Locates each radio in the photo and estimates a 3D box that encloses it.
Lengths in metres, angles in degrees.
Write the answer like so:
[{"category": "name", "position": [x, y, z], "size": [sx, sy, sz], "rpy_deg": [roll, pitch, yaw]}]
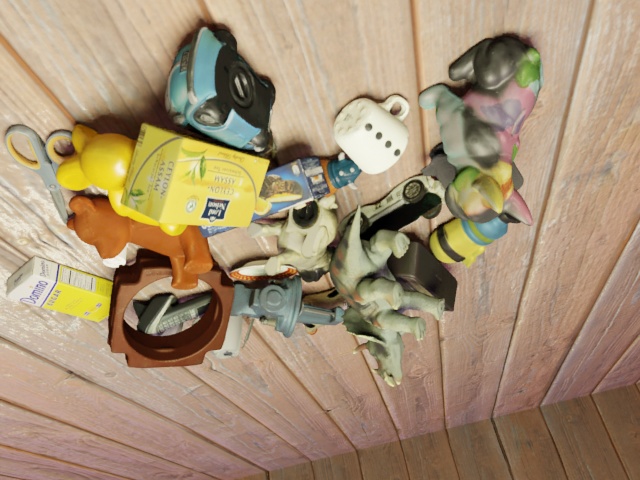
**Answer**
[{"category": "radio", "position": [0.177, 0.075, 1.071], "size": [0.131, 0.073, 0.229], "rpy_deg": [1, 157, 34]}]

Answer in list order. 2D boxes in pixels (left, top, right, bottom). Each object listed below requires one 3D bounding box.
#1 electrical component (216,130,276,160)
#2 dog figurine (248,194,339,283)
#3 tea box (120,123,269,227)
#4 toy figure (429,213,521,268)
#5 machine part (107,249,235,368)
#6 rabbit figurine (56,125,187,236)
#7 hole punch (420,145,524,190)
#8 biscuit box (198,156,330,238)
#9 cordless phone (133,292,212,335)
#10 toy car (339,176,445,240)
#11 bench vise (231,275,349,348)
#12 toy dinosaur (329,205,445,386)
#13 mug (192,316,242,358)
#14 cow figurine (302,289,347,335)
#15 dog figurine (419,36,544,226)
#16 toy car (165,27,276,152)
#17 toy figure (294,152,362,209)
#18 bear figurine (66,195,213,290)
[{"category": "electrical component", "position": [-0.110, -0.120, 0.752], "size": [0.078, 0.045, 0.102], "rpy_deg": [40, 123, -17]}, {"category": "dog figurine", "position": [-0.005, -0.005, 0.928], "size": [0.172, 0.121, 0.190], "rpy_deg": [-26, 159, 25]}, {"category": "tea box", "position": [-0.142, -0.071, 0.642], "size": [0.169, 0.068, 0.098], "rpy_deg": [-3, 113, -64]}, {"category": "toy figure", "position": [0.282, -0.020, 0.998], "size": [0.089, 0.082, 0.180], "rpy_deg": [26, 143, -17]}, {"category": "machine part", "position": [-0.265, 0.120, 0.951], "size": [0.201, 0.087, 0.200], "rpy_deg": [4, 112, -26]}, {"category": "rabbit figurine", "position": [-0.241, -0.091, 0.670], "size": [0.162, 0.122, 0.173], "rpy_deg": [21, 177, 5]}, {"category": "hole punch", "position": [0.241, -0.121, 0.841], "size": [0.142, 0.092, 0.115], "rpy_deg": [-26, 116, 25]}, {"category": "biscuit box", "position": [-0.090, -0.060, 0.774], "size": [0.203, 0.059, 0.063], "rpy_deg": [-18, -175, 27]}, {"category": "cordless phone", "position": [-0.272, 0.156, 1.091], "size": [0.184, 0.089, 0.146], "rpy_deg": [-18, 148, -15]}, {"category": "toy car", "position": [0.126, -0.046, 0.930], "size": [0.202, 0.056, 0.073], "rpy_deg": [-31, 137, 24]}, {"category": "bench vise", "position": [-0.057, 0.138, 1.056], "size": [0.241, 0.129, 0.223], "rpy_deg": [11, 154, -13]}, {"category": "toy dinosaur", "position": [0.083, 0.079, 0.921], "size": [0.192, 0.131, 0.404], "rpy_deg": [-1, 133, 37]}, {"category": "mug", "position": [-0.213, 0.194, 1.134], "size": [0.110, 0.107, 0.080], "rpy_deg": [-7, 146, -12]}, {"category": "cow figurine", "position": [0.044, 0.134, 1.154], "size": [0.195, 0.085, 0.127], "rpy_deg": [-15, 153, 6]}, {"category": "dog figurine", "position": [0.228, -0.127, 0.690], "size": [0.108, 0.219, 0.191], "rpy_deg": [15, 139, -40]}, {"category": "toy car", "position": [-0.125, -0.167, 0.634], "size": [0.103, 0.109, 0.161], "rpy_deg": [-1, 166, 26]}, {"category": "toy figure", "position": [-0.011, -0.090, 0.809], "size": [0.155, 0.058, 0.064], "rpy_deg": [-16, 128, 13]}, {"category": "bear figurine", "position": [-0.272, 0.001, 0.804], "size": [0.196, 0.132, 0.120], "rpy_deg": [2, 155, -32]}]
